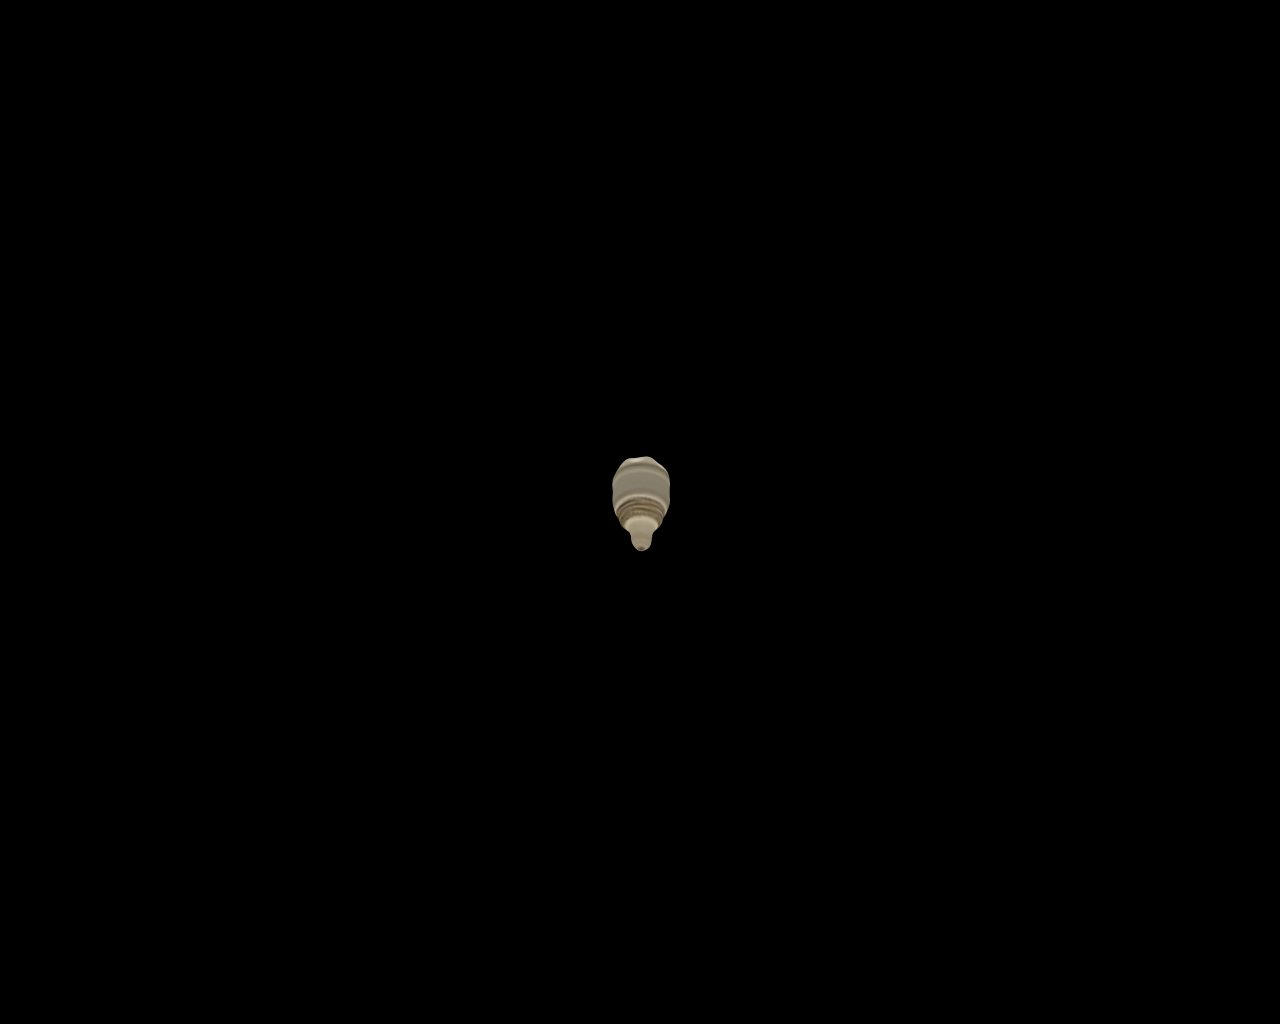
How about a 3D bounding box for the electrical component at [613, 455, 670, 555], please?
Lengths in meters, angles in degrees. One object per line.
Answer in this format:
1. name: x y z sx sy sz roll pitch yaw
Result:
1. electrical component: 0.001 -0.003 0.650 0.035 0.061 0.035 0 -36 0
